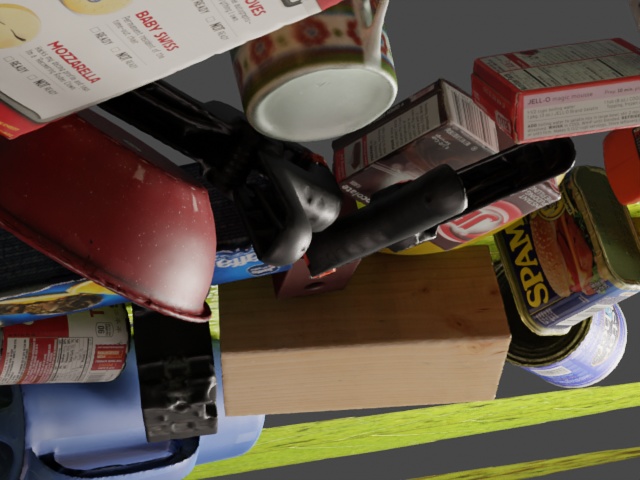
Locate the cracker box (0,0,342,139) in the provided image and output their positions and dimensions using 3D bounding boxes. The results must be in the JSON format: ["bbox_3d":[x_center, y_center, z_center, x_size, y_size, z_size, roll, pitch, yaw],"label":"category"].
[{"bbox_3d":[-0.070,-0.121,0.345,0.214,0.072,0.164,-20,159,18],"label":"cracker box"}]

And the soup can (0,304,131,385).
[{"bbox_3d":[-0.198,0.072,0.782,0.102,0.068,0.069,4,154,-36],"label":"soup can"}]

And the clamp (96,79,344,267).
[{"bbox_3d":[-0.034,-0.034,0.523,0.036,0.165,0.209,-53,156,10],"label":"clamp"}]

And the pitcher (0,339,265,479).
[{"bbox_3d":[-0.164,0.149,0.904,0.242,0.149,0.145,0,157,-38],"label":"pitcher"}]

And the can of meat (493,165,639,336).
[{"bbox_3d":[0.182,0.007,0.776,0.057,0.102,0.084,4,152,-39],"label":"can of meat"}]

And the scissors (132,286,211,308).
[{"bbox_3d":[-0.162,0.028,0.723,0.202,0.016,0.096,-14,135,5],"label":"scissors"}]

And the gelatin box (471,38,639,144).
[{"bbox_3d":[0.132,-0.079,0.563,0.089,0.073,0.030,-9,115,-6],"label":"gelatin box"}]

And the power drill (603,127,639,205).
[{"bbox_3d":[0.289,-0.061,0.723,0.187,0.057,0.185,-4,161,-24],"label":"power drill"}]

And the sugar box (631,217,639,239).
[{"bbox_3d":[0.256,0.005,0.807,0.093,0.048,0.177,1,179,-33],"label":"sugar box"}]

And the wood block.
[{"bbox_3d":[0.028,0.068,0.804,0.206,0.090,0.091,-3,140,-4],"label":"wood block"}]

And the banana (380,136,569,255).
[{"bbox_3d":[0.110,-0.032,0.732,0.069,0.037,0.198,28,142,-16],"label":"banana"}]

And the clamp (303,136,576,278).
[{"bbox_3d":[0.044,-0.013,0.577,0.172,0.039,0.120,-27,169,35],"label":"clamp"}]

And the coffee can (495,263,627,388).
[{"bbox_3d":[0.211,0.074,0.963,0.103,0.103,0.140,-20,158,21],"label":"coffee can"}]

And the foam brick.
[{"bbox_3d":[-0.005,0.001,0.725,0.053,0.051,0.078,-7,159,-13],"label":"foam brick"}]

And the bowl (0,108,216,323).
[{"bbox_3d":[-0.108,-0.026,0.521,0.055,0.162,0.162,-57,150,3],"label":"bowl"}]

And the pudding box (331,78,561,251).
[{"bbox_3d":[0.076,-0.042,0.644,0.090,0.039,0.113,-28,137,36],"label":"pudding box"}]
